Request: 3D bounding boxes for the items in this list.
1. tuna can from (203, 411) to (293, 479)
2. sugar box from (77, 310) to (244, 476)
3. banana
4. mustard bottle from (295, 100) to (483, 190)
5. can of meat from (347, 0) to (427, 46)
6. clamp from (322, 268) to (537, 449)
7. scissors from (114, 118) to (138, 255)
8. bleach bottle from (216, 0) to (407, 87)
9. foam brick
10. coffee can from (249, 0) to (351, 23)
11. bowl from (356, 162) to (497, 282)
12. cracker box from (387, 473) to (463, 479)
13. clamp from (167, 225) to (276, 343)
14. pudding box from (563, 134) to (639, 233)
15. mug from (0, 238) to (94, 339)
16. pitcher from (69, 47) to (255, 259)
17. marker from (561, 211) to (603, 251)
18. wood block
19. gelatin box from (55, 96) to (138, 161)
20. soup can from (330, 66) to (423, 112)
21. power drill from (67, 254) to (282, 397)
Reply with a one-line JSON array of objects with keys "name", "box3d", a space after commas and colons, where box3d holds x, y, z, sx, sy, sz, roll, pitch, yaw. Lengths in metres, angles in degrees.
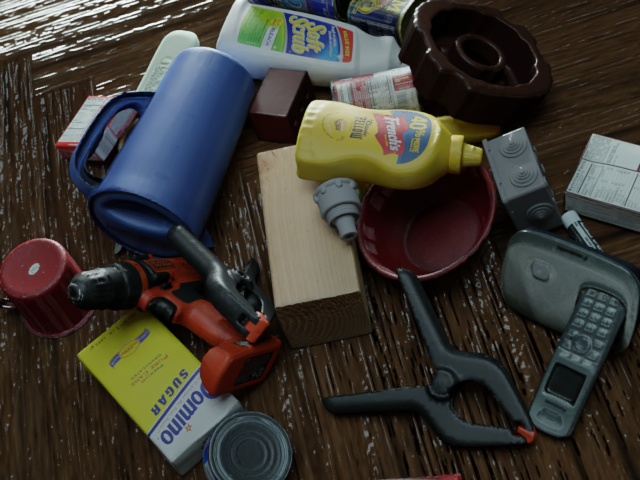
[{"name": "tuna can", "box3d": [-0.070, 0.212, 1.046, 0.086, 0.034, 0.086, 5, 67, -12]}, {"name": "sugar box", "box3d": [-0.167, 0.154, 1.123, 0.093, 0.048, 0.176, -41, 56, -15]}, {"name": "banana", "box3d": [0.111, -0.102, 1.236, 0.197, 0.037, 0.070, -30, 70, -6]}, {"name": "mustard bottle", "box3d": [0.075, -0.097, 1.126, 0.192, 0.058, 0.096, 7, 49, 10]}, {"name": "can of meat", "box3d": [0.094, -0.299, 1.359, 0.084, 0.057, 0.102, 21, 63, 28]}, {"name": "clamp", "box3d": [0.113, 0.149, 1.052, 0.210, 0.036, 0.164, 37, 92, 21]}, {"name": "scissors", "box3d": [-0.207, -0.074, 1.304, 0.096, 0.016, 0.202, -12, 55, 5]}, {"name": "bleach bottle", "box3d": [0.002, -0.240, 1.339, 0.251, 0.068, 0.102, 10, 59, 17]}, {"name": "foam brick", "box3d": [-0.045, -0.165, 1.304, 0.051, 0.053, 0.078, 10, 60, 19]}, {"name": "coffee can", "box3d": [-0.017, -0.345, 1.388, 0.140, 0.103, 0.102, 19, 63, 24]}, {"name": "bowl", "box3d": [0.121, -0.017, 1.148, 0.162, 0.055, 0.162, -15, 56, 23]}, {"name": "cracker box", "box3d": [0.030, 0.304, 0.958, 0.214, 0.072, 0.164, -7, 54, 10]}, {"name": "clamp", "box3d": [-0.099, 0.043, 1.113, 0.039, 0.120, 0.171, -60, 26, 14]}, {"name": "pudding box", "box3d": [0.330, -0.059, 1.150, 0.114, 0.039, 0.090, 18, 62, 26]}, {"name": "mug", "box3d": [-0.320, 0.053, 1.206, 0.117, 0.081, 0.093, -7, 55, 9]}, {"name": "pitcher", "box3d": [-0.172, -0.111, 1.243, 0.145, 0.149, 0.242, 5, 56, 24]}, {"name": "marker", "box3d": [0.290, 0.018, 1.119, 0.020, 0.020, 0.121, -25, 54, -4]}, {"name": "wood block", "box3d": [-0.008, 0.002, 1.160, 0.091, 0.090, 0.206, -12, 54, 5]}, {"name": "gelatin box", "box3d": [-0.282, -0.141, 1.351, 0.073, 0.030, 0.089, 6, 56, 37]}, {"name": "soup can", "box3d": [0.068, -0.165, 1.267, 0.102, 0.068, 0.068, -11, 55, 6]}, {"name": "power drill", "box3d": [-0.146, 0.082, 1.104, 0.188, 0.184, 0.057, 38, 114, 25]}]
